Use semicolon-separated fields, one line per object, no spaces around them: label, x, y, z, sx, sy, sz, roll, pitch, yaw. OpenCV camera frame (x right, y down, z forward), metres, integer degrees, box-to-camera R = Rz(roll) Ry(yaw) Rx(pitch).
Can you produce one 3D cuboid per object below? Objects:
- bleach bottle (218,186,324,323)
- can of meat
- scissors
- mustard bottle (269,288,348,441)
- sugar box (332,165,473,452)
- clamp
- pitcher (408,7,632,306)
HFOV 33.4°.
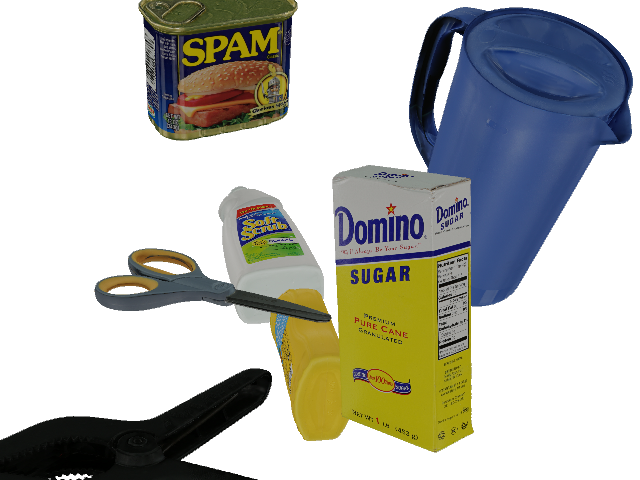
bleach bottle;-0.075;0.002;1.236;0.102;0.068;0.251;-8;29;-14
can of meat;-0.069;-0.121;0.722;0.102;0.084;0.057;-13;38;-23
scissors;-0.095;0.045;0.815;0.096;0.016;0.202;-25;32;-37
mustard bottle;-0.014;0.102;1.042;0.058;0.096;0.192;-4;28;-11
sugar box;0.054;0.042;0.711;0.048;0.176;0.094;-18;19;-40
clamp;-0.097;0.119;0.584;0.209;0.036;0.165;-1;21;-14
pitcher;0.143;-0.066;0.887;0.145;0.149;0.243;7;-44;-8
